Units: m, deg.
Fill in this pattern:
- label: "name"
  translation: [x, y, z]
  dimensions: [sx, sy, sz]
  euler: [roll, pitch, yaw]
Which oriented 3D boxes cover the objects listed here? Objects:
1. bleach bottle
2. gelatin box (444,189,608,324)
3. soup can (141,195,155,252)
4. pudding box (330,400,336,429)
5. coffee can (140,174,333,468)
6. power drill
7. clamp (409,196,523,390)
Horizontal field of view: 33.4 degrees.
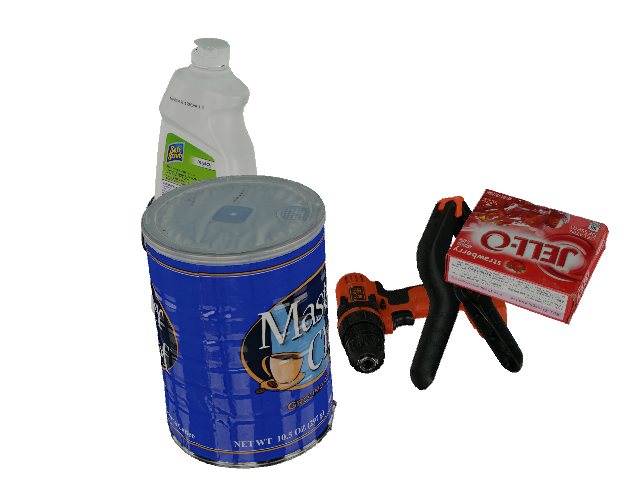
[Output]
- label: "bleach bottle"
  translation: [-0.092, -0.045, 0.910]
  dimensions: [0.103, 0.251, 0.068]
  euler: [16, 27, 20]
- label: "gelatin box"
  translation: [0.137, 0.008, 0.710]
  dimensions: [0.089, 0.030, 0.073]
  euler: [19, 48, 20]
- label: "soup can"
  translation: [-0.134, -0.010, 1.153]
  dimensions: [0.102, 0.068, 0.068]
  euler: [11, 2, 11]
- label: "pudding box"
  translation: [-0.055, 0.163, 1.035]
  dimensions: [0.113, 0.039, 0.090]
  euler: [-13, 29, -42]
- label: "coffee can"
  translation: [-0.045, 0.046, 0.624]
  dimensions: [0.103, 0.140, 0.103]
  euler: [-2, 27, 1]
- label: "power drill"
  translation: [0.112, 0.086, 1.208]
  dimensions: [0.187, 0.057, 0.184]
  euler: [-3, 27, -2]
- label: "clamp"
  translation: [0.116, 0.050, 0.947]
  dimensions: [0.120, 0.171, 0.039]
  euler: [-16, 1, -37]
